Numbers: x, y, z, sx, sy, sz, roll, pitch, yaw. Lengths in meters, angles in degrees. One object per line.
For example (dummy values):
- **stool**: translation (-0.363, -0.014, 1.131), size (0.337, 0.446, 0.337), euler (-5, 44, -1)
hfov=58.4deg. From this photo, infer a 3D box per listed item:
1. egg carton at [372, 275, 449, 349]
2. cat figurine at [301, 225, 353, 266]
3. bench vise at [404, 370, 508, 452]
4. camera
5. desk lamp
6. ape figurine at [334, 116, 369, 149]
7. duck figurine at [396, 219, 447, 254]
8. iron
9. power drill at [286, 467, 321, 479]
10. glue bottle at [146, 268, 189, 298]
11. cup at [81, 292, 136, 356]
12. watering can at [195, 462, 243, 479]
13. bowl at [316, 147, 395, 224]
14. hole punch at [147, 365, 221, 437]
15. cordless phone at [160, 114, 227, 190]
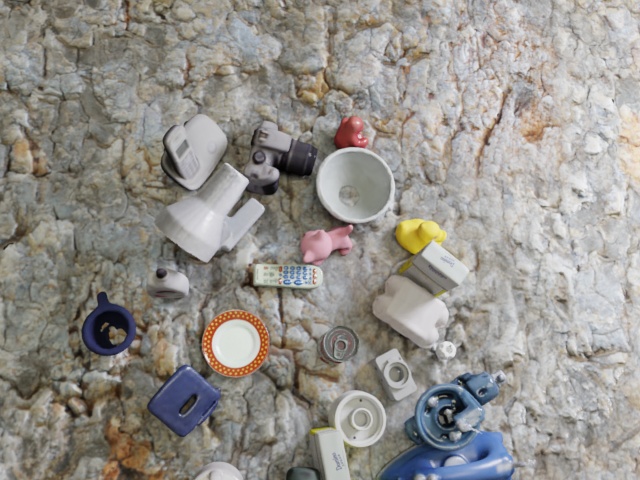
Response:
- **egg carton**: translation (0.184, 0.144, 1.159), size (0.150, 0.069, 0.107), euler (34, 72, 1)
- **cat figurine**: translation (0.011, 0.004, 1.145), size (0.128, 0.117, 0.067), euler (-25, 79, -15)
- **bench vise**: translation (0.260, 0.296, 1.050), size (0.121, 0.219, 0.208), euler (40, 72, 4)
- **camera**: translation (-0.079, -0.168, 1.188), size (0.137, 0.100, 0.143), euler (14, 73, -5)
- **desk lamp**: translation (-0.201, -0.049, 1.076), size (0.118, 0.213, 0.203), euler (38, 72, 3)
- **ape figurine**: translation (0.070, -0.234, 1.235), size (0.076, 0.092, 0.078), euler (-20, 78, -14)
- **duck figurine**: translation (0.215, -0.015, 1.200), size (0.104, 0.086, 0.077), euler (17, 72, -4)
- **iron**: translation (0.242, 0.425, 1.052), size (0.258, 0.141, 0.118), euler (-7, 76, -11)
- **power drill**: translation (-0.037, 0.496, 0.952), size (0.075, 0.208, 0.229), euler (4, 74, -8)
- **glue bottle**: translation (-0.284, 0.075, 1.049), size (0.078, 0.173, 0.037), euler (-3, 75, -9)
- **cup**: translation (-0.382, 0.157, 1.051), size (0.092, 0.095, 0.118), euler (-15, 77, -13)
- **watering can**: translation (-0.180, 0.436, 0.953), size (0.173, 0.194, 0.101), euler (-22, 79, -14)
- **bowl**: translation (0.069, -0.106, 1.208), size (0.167, 0.074, 0.167), euler (2, 74, -8)
- **hole punch**: translation (-0.242, 0.291, 1.038), size (0.101, 0.091, 0.109), euler (40, 72, 4)
- **cordless phone**: translation (-0.250, -0.193, 1.123), size (0.094, 0.185, 0.148), euler (29, 72, 0)
